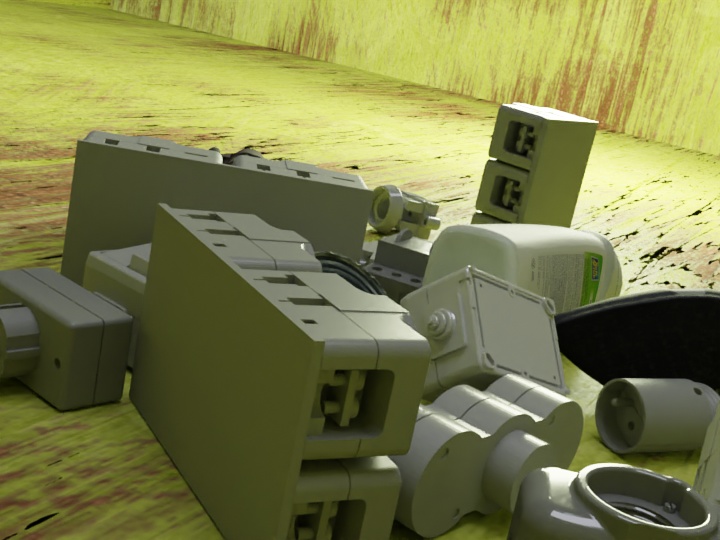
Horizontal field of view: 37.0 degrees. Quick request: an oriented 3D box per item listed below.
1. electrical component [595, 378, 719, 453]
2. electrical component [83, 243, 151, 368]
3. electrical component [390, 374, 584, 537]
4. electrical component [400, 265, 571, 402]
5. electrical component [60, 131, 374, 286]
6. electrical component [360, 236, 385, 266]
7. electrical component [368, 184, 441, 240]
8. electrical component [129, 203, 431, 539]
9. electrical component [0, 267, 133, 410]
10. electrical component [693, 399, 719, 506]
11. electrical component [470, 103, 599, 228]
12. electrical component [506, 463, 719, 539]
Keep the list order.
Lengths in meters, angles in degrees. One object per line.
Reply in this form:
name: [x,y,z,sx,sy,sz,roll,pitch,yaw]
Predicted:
electrical component: [0.185,0.086,0.638,0.081,0.043,0.043,3,17,-28]
electrical component: [-0.118,0.017,0.630,0.062,0.061,0.096,23,19,37]
electrical component: [0.068,0.092,0.510,0.074,0.052,0.138,24,19,38]
electrical component: [0.063,0.043,0.606,0.061,0.061,0.096,-27,-33,37]
electrical component: [-0.095,-0.023,0.711,0.186,0.105,0.060,9,15,-9]
electrical component: [0.000,0.000,0.822,0.064,0.042,0.081,12,14,6]
electrical component: [0.039,-0.057,1.060,0.055,0.048,0.066,11,13,-35]
electrical component: [-0.043,0.047,0.490,0.060,0.105,0.186,3,17,-30]
electrical component: [-0.173,0.035,0.550,0.083,0.047,0.076,24,20,39]
electrical component: [0.234,0.107,0.490,0.150,0.061,0.089,15,-15,14]
electrical component: [0.154,-0.073,0.998,0.062,0.150,0.089,25,20,37]
electrical component: [0.108,0.117,0.433,0.095,0.059,0.053,13,15,4]
